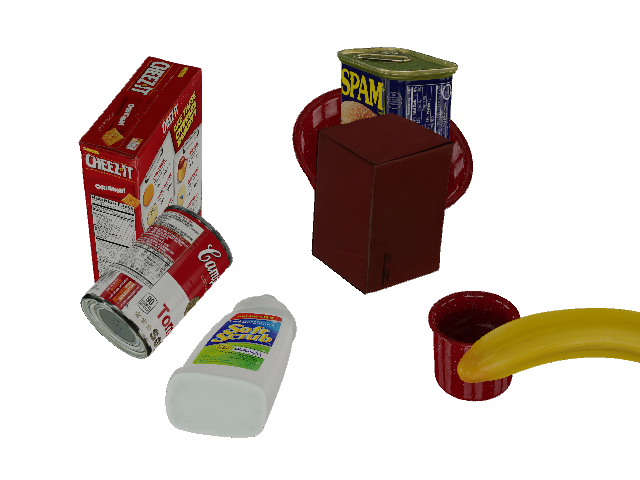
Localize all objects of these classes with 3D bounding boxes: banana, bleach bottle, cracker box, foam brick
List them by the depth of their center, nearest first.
[{"bbox_3d":[0.031,-0.021,0.563,0.052,0.078,0.051,-16,35,-31],"label":"foam brick"},{"bbox_3d":[0.195,0.078,0.788,0.197,0.037,0.069,2,33,-5],"label":"banana"},{"bbox_3d":[-0.084,0.116,1.125,0.102,0.068,0.250,7,20,4],"label":"bleach bottle"},{"bbox_3d":[-0.186,-0.060,1.133,0.072,0.214,0.164,15,44,10],"label":"cracker box"}]

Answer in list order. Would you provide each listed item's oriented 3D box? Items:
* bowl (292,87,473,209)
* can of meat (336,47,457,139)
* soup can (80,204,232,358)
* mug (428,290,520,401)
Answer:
[{"bbox_3d":[0.051,-0.064,0.949,0.162,0.162,0.055,0,-40,-13],"label":"bowl"},{"bbox_3d":[0.051,-0.087,0.753,0.057,0.084,0.102,-8,20,-22],"label":"can of meat"},{"bbox_3d":[-0.125,0.031,0.813,0.069,0.068,0.102,0,43,51],"label":"soup can"},{"bbox_3d":[0.165,0.105,1.112,0.093,0.081,0.117,15,38,28],"label":"mug"}]
